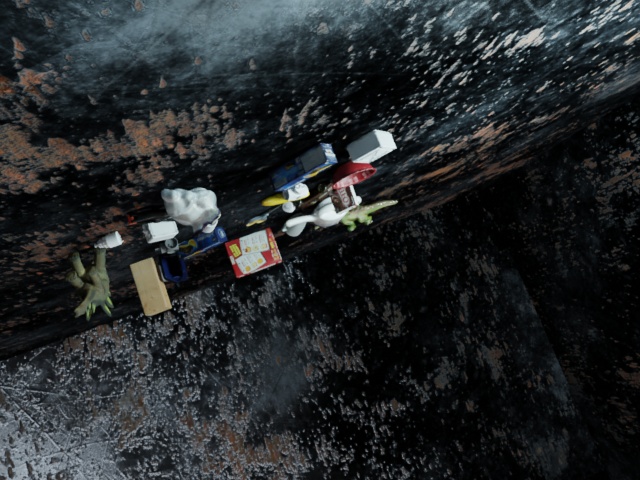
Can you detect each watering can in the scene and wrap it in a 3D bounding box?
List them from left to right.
[{"bbox_3d":[0.007,-0.109,2.164,0.349,0.105,0.222,-20,173,-13],"label":"watering can"}]

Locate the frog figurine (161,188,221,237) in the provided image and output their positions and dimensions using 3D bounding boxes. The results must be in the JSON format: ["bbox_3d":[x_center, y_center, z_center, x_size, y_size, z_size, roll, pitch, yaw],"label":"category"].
[{"bbox_3d":[-0.353,-0.098,1.358,0.136,0.125,0.157,-16,140,38],"label":"frog figurine"}]

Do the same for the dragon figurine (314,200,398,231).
[{"bbox_3d":[0.162,-0.141,2.431,0.409,0.124,0.240,-23,164,9],"label":"dragon figurine"}]
